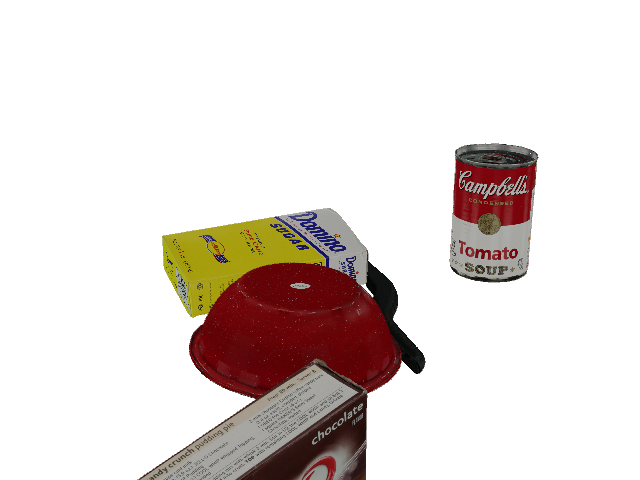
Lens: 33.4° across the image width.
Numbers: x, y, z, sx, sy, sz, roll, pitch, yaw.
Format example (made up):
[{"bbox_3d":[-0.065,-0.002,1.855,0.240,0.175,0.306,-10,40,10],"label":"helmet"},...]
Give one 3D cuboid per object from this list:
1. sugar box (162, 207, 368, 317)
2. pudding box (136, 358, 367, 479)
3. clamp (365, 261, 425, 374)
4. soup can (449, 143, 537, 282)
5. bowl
[{"bbox_3d":[-0.053,0.018,1.010,0.176,0.048,0.093,-13,34,-18],"label":"sugar box"},{"bbox_3d":[-0.028,0.120,0.490,0.039,0.090,0.113,30,47,34],"label":"pudding box"},{"bbox_3d":[0.059,0.088,1.187,0.120,0.171,0.039,7,-43,3],"label":"clamp"},{"bbox_3d":[0.143,-0.024,0.892,0.068,0.102,0.068,1,20,0],"label":"soup can"},{"bbox_3d":[-0.017,0.059,0.799,0.162,0.055,0.162,3,21,-1],"label":"bowl"}]
